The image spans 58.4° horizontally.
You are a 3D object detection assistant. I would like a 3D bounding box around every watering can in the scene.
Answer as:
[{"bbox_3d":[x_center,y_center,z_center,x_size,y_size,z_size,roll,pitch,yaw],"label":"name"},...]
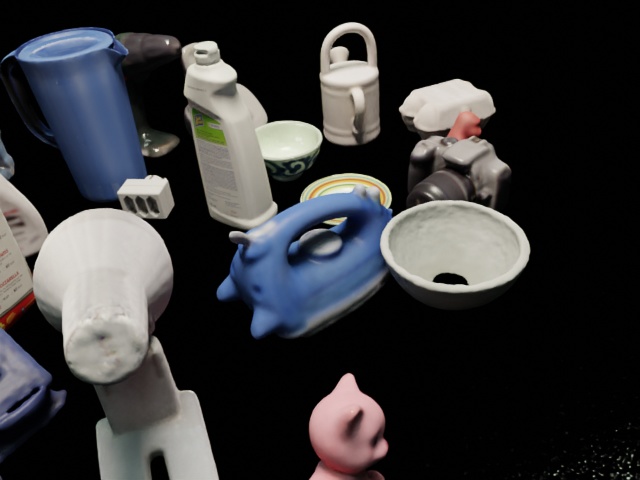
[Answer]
[{"bbox_3d":[0.046,-0.271,0.970,0.101,0.194,0.172,-24,41,-23],"label":"watering can"}]

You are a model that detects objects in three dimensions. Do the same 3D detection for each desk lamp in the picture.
[{"bbox_3d":[-0.166,0.102,0.497,0.118,0.214,0.202,-17,39,-15],"label":"desk lamp"}]

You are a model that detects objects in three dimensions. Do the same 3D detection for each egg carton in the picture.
[{"bbox_3d":[0.221,-0.224,0.993,0.150,0.069,0.107,-19,40,-17],"label":"egg carton"}]

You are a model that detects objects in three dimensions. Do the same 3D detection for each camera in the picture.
[{"bbox_3d":[0.171,-0.083,0.790,0.137,0.101,0.142,-33,46,-31],"label":"camera"}]

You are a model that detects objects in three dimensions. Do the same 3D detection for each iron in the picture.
[{"bbox_3d":[0.006,0.002,0.666,0.259,0.142,0.118,-28,43,-27],"label":"iron"}]

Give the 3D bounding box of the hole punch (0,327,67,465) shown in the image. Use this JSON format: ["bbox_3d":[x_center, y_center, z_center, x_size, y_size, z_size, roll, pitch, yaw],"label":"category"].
[{"bbox_3d":[-0.323,0.149,0.555,0.100,0.091,0.109,19,44,28],"label":"hole punch"}]

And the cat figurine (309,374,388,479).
[{"bbox_3d":[0.012,0.177,0.459,0.067,0.118,0.128,17,43,26],"label":"cat figurine"}]

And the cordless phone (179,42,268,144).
[{"bbox_3d":[-0.169,-0.252,0.978,0.093,0.185,0.148,18,43,27],"label":"cordless phone"}]

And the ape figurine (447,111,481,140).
[{"bbox_3d":[0.225,-0.153,0.883,0.076,0.092,0.078,11,41,20],"label":"ape figurine"}]

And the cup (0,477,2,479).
[{"bbox_3d":[-0.286,0.237,0.434,0.118,0.095,0.091,-15,39,-12],"label":"cup"}]

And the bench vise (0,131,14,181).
[{"bbox_3d":[-0.571,-0.159,0.875,0.121,0.220,0.207,-16,39,-13],"label":"bench vise"}]

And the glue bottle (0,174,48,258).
[{"bbox_3d":[-0.423,-0.050,0.755,0.078,0.173,0.037,-27,42,-25],"label":"glue bottle"}]

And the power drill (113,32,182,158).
[{"bbox_3d":[-0.310,-0.250,0.972,0.229,0.209,0.076,13,41,22],"label":"power drill"}]

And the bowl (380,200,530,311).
[{"bbox_3d":[0.154,0.028,0.670,0.167,0.075,0.167,-3,38,3],"label":"bowl"}]
